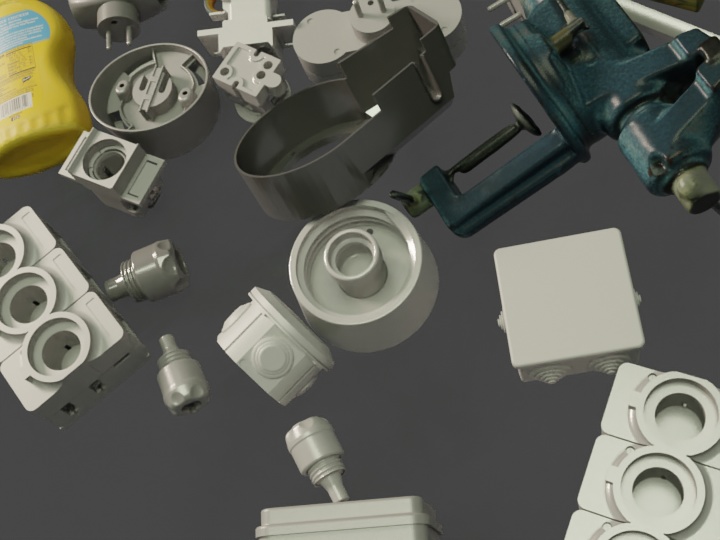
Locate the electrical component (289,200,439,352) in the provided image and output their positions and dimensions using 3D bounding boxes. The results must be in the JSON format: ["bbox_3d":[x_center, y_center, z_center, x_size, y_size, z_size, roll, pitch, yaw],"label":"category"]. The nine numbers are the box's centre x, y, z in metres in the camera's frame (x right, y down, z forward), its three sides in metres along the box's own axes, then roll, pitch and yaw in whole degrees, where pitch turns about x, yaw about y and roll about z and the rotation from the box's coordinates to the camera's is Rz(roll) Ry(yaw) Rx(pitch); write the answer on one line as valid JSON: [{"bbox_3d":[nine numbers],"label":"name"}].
[{"bbox_3d":[0.000,0.000,0.788,0.108,0.060,0.108,-5,66,11],"label":"electrical component"}]

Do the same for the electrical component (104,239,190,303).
[{"bbox_3d":[-0.167,0.005,0.835,0.062,0.043,0.043,-22,64,5],"label":"electrical component"}]

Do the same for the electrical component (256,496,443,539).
[{"bbox_3d":[-0.005,0.184,0.701,0.113,0.078,0.057,-7,69,10],"label":"electrical component"}]

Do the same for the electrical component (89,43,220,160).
[{"bbox_3d":[-0.167,-0.141,0.886,0.099,0.064,0.099,-5,66,12],"label":"electrical component"}]

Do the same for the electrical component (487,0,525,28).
[{"bbox_3d":[0.141,-0.221,0.857,0.079,0.044,0.077,-31,64,-1],"label":"electrical component"}]

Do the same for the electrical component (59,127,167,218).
[{"bbox_3d":[-0.194,-0.076,0.865,0.081,0.063,0.042,22,73,20],"label":"electrical component"}]

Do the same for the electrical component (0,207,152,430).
[{"bbox_3d":[-0.246,0.034,0.831,0.089,0.061,0.150,-40,64,-5],"label":"electrical component"}]

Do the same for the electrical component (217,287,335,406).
[{"bbox_3d":[-0.061,0.054,0.770,0.051,0.080,0.080,-46,65,-2],"label":"electrical component"}]

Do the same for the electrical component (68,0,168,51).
[{"bbox_3d":[-0.212,-0.227,0.945,0.077,0.043,0.079,-11,65,9],"label":"electrical component"}]

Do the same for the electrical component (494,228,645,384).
[{"bbox_3d":[0.145,0.027,0.748,0.100,0.048,0.099,-10,66,9],"label":"electrical component"}]

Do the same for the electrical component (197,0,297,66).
[{"bbox_3d":[-0.092,-0.206,0.901,0.081,0.042,0.063,-5,77,7],"label":"electrical component"}]

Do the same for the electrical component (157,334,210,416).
[{"bbox_3d":[-0.135,0.076,0.803,0.035,0.035,0.061,-27,62,1],"label":"electrical component"}]

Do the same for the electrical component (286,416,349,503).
[{"bbox_3d":[-0.026,0.135,0.751,0.035,0.035,0.061,-29,66,0],"label":"electrical component"}]

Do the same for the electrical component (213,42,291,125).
[{"bbox_3d":[-0.084,-0.148,0.874,0.066,0.055,0.048,27,76,22],"label":"electrical component"}]

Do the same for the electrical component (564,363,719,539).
[{"bbox_3d":[0.188,0.145,0.681,0.089,0.061,0.150,16,72,19],"label":"electrical component"}]

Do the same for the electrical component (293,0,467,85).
[{"bbox_3d":[0.013,-0.194,0.860,0.138,0.073,0.052,-10,66,9],"label":"electrical component"}]
